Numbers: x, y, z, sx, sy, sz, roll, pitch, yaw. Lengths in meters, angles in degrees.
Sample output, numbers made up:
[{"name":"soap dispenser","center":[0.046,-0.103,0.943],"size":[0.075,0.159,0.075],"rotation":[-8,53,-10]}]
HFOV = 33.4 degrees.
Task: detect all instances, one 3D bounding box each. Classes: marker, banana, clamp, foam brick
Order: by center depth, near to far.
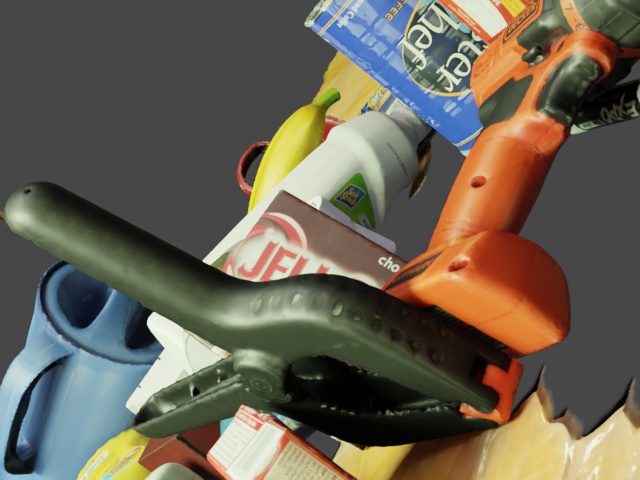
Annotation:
[{"name":"clamp","center":[-0.020,0.053,0.455],"size":[0.164,0.210,0.036],"rotation":[79,-151,-48]},{"name":"marker","center":[0.142,-0.064,0.486],"size":[0.020,0.020,0.121],"rotation":[-54,10,-8]},{"name":"foam brick","center":[-0.076,0.131,0.699],"size":[0.078,0.051,0.053],"rotation":[-38,18,55]},{"name":"banana","center":[-0.026,-0.018,0.808],"size":[0.069,0.037,0.198],"rotation":[-5,-63,-46]}]

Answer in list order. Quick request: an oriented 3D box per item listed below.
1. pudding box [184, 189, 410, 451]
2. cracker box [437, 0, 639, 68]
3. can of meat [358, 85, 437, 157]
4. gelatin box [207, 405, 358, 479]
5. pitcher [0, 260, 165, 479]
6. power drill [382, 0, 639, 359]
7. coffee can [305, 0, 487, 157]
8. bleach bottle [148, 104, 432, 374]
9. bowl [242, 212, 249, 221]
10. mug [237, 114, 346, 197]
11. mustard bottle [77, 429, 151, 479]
[{"name":"pudding box","center":[-0.001,0.038,0.533],"size":[0.090,0.114,0.039],"rotation":[-55,-30,-7]},{"name":"cracker box","center":[0.131,-0.203,0.608],"size":[0.072,0.164,0.213],"rotation":[-36,20,52]},{"name":"can of meat","center":[0.074,-0.111,0.860],"size":[0.084,0.057,0.102],"rotation":[-51,9,19]},{"name":"gelatin box","center":[-0.001,0.099,0.414],"size":[0.030,0.073,0.089],"rotation":[-54,10,-11]},{"name":"pitcher","center":[-0.207,0.142,0.909],"size":[0.145,0.149,0.243],"rotation":[-106,34,-50]},{"name":"power drill","center":[0.096,-0.043,0.444],"size":[0.187,0.057,0.185],"rotation":[-62,7,-22]},{"name":"coffee can","center":[0.076,-0.136,0.690],"size":[0.103,0.140,0.103],"rotation":[-50,10,12]},{"name":"bleach bottle","center":[-0.005,0.001,0.762],"size":[0.068,0.102,0.250],"rotation":[28,68,42]},{"name":"bowl","center":[-0.037,-0.012,1.014],"size":[0.162,0.055,0.162],"rotation":[-50,10,12]},{"name":"mug","center":[-0.015,-0.049,0.895],"size":[0.093,0.117,0.081],"rotation":[85,-153,-58]},{"name":"mustard bottle","center":[-0.142,0.192,0.769],"size":[0.096,0.058,0.192],"rotation":[-50,9,-10]}]
